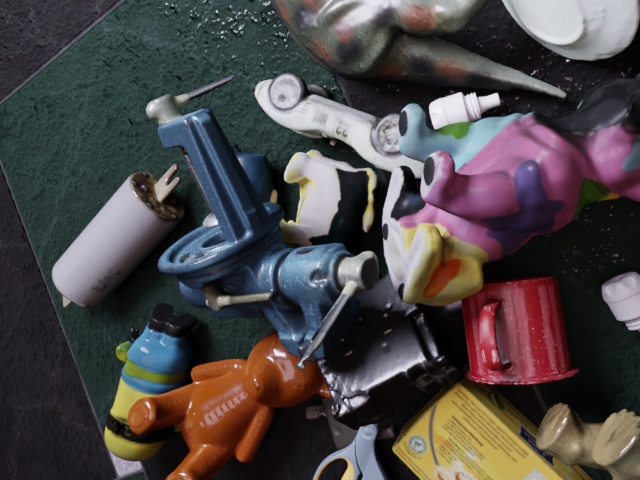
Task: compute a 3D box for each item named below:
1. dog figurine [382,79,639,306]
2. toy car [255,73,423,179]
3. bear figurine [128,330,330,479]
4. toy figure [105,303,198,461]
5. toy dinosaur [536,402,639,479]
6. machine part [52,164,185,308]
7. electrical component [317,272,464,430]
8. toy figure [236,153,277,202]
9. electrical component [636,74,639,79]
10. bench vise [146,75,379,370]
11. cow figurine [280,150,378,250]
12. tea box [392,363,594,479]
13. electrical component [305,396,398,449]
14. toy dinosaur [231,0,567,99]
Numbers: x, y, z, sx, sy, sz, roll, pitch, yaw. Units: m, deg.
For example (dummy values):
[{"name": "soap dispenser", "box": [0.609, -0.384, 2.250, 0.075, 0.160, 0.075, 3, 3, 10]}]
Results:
[{"name": "dog figurine", "box": [0.171, -0.033, 0.426, 0.219, 0.109, 0.191, 0, 125, -6]}, {"name": "toy car", "box": [0.028, -0.110, 0.521, 0.202, 0.073, 0.056, 25, 105, 19]}, {"name": "bear figurine", "box": [-0.081, 0.166, 0.560, 0.196, 0.132, 0.120, -37, 78, 27]}, {"name": "toy figure", "box": [-0.201, 0.169, 0.630, 0.082, 0.089, 0.180, 26, 105, 28]}, {"name": "toy dinosaur", "box": [0.270, 0.183, 0.383, 0.198, 0.105, 0.471, 39, 93, 3]}, {"name": "machine part", "box": [-0.242, 0.002, 0.642, 0.243, 0.079, 0.079, -42, 78, 19]}, {"name": "electrical component", "box": [0.051, 0.091, 0.503, 0.115, 0.058, 0.134, -32, 46, 10]}, {"name": "toy figure", "box": [-0.080, -0.016, 0.584, 0.064, 0.058, 0.154, 8, 102, 28]}, {"name": "electrical component", "box": [0.316, -0.109, 0.413, 0.075, 0.047, 0.119, -41, 78, 20]}, {"name": "bench vise", "box": [-0.066, -0.011, 0.452, 0.224, 0.129, 0.240, 1, 121, 51]}, {"name": "cow figurine", "box": [-0.001, -0.001, 0.548, 0.098, 0.068, 0.167, 20, 102, 15]}, {"name": "tea box", "box": [0.163, 0.210, 0.489, 0.170, 0.068, 0.098, 45, 107, 15]}, {"name": "electrical component", "box": [0.031, 0.190, 0.569, 0.094, 0.021, 0.063, -18, 87, 22]}, {"name": "toy dinosaur", "box": [0.022, -0.232, 0.499, 0.192, 0.131, 0.405, -40, 82, 33]}]
